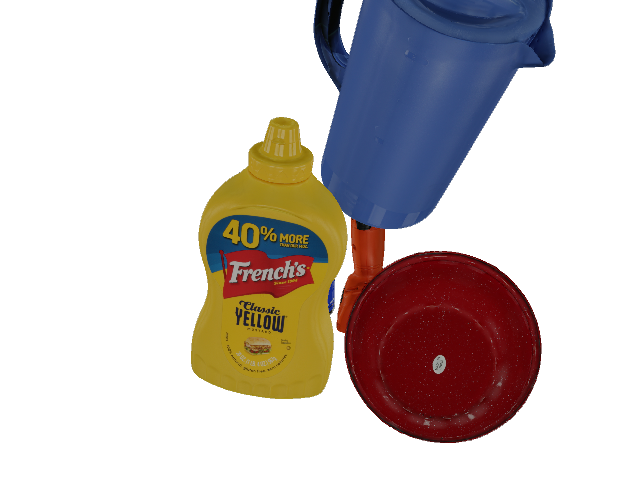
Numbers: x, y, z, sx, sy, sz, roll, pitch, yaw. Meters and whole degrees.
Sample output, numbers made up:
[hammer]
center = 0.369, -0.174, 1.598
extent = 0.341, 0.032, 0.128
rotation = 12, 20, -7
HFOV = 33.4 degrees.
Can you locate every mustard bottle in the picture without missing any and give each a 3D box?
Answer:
[mustard bottle]
center = -0.032, 0.011, 0.701
extent = 0.096, 0.192, 0.058
rotation = 10, 28, 6

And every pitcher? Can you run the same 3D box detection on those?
[pitcher]
center = 0.068, -0.125, 0.841
extent = 0.144, 0.149, 0.243
rotation = 0, -36, -15

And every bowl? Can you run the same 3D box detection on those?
[bowl]
center = 0.095, 0.092, 0.852
extent = 0.162, 0.162, 0.055
rotation = 0, 7, 11

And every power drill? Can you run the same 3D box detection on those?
[power drill]
center = 0.044, -0.006, 1.049
extent = 0.057, 0.188, 0.184
rotation = 4, 20, 9

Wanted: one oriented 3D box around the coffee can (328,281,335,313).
[coffee can]
center = -0.031, 0.024, 1.392
extent = 0.103, 0.140, 0.103
rotation = 0, 26, 0
